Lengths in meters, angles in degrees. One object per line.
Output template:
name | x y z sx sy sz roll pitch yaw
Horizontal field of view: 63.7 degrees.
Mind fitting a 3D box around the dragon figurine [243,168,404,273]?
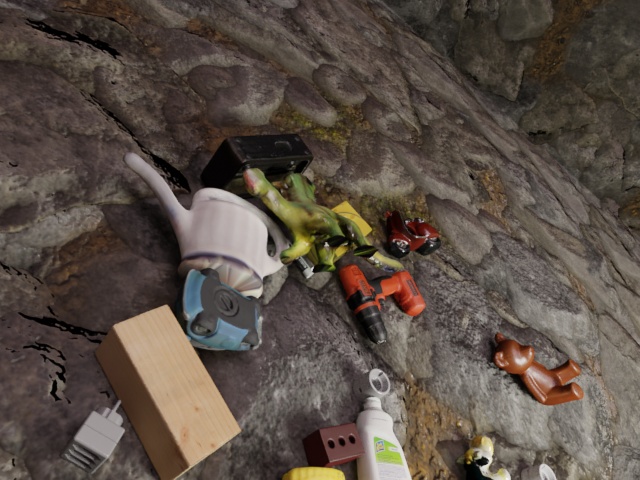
dragon figurine | 0.003 -0.053 1.048 0.408 0.120 0.248 17 40 -46

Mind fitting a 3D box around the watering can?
watering can | -0.203 -0.014 0.915 0.345 0.102 0.230 25 41 -26
